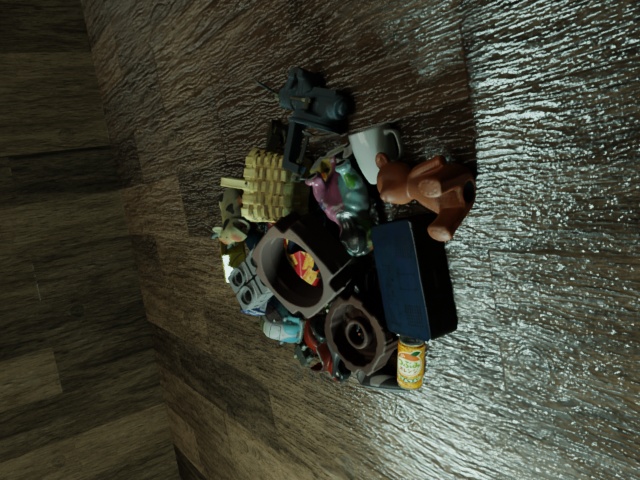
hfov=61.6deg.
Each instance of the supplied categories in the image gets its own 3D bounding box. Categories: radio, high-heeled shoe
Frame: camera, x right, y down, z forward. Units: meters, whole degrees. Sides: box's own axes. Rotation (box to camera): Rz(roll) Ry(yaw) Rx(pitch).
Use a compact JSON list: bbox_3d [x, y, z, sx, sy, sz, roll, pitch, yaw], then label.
[{"bbox_3d":[0.175,0.069,1.027,0.131,0.073,0.229,-4,97,59],"label":"radio"},{"bbox_3d":[0.113,0.262,1.230,0.249,0.086,0.145,2,73,40],"label":"high-heeled shoe"}]

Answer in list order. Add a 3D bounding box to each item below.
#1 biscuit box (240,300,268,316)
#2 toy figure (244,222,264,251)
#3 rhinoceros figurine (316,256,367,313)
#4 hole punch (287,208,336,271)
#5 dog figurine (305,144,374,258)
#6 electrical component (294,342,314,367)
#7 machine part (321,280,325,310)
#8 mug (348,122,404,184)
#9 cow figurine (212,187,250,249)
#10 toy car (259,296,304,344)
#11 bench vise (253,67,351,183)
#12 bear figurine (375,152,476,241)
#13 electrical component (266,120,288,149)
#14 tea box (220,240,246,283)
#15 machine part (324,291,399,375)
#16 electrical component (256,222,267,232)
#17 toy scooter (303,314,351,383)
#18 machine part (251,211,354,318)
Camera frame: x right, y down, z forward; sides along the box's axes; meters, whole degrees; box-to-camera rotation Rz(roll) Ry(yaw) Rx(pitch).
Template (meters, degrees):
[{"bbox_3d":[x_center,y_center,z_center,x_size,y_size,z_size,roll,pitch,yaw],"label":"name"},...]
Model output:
[{"bbox_3d":[-0.170,0.110,1.512,0.063,0.059,0.202,-21,54,57],"label":"biscuit box"},{"bbox_3d":[-0.189,-0.014,1.471,0.057,0.064,0.155,55,175,-40],"label":"toy figure"},{"bbox_3d":[0.055,0.097,1.234,0.112,0.073,0.190,44,135,24],"label":"rhinoceros figurine"},{"bbox_3d":[-0.003,-0.004,1.240,0.092,0.116,0.142,35,135,29],"label":"hole punch"},{"bbox_3d":[0.067,-0.071,1.114,0.108,0.191,0.219,-19,113,23],"label":"dog figurine"},{"bbox_3d":[-0.047,0.327,1.521,0.063,0.021,0.094,63,145,19],"label":"electrical component"},{"bbox_3d":[0.014,0.116,1.332,0.084,0.039,0.138,25,124,61],"label":"machine part"},{"bbox_3d":[0.118,-0.166,1.031,0.110,0.081,0.107,-6,108,43],"label":"mug"},{"bbox_3d":[-0.232,-0.064,1.439,0.127,0.085,0.195,-43,36,16],"label":"cow figurine"},{"bbox_3d":[-0.119,0.225,1.521,0.162,0.103,0.109,44,135,38],"label":"toy car"},{"bbox_3d":[-0.041,-0.250,1.180,0.224,0.129,0.240,21,102,31],"label":"bench vise"},{"bbox_3d":[0.160,-0.085,0.922,0.196,0.132,0.120,11,128,40],"label":"bear figurine"},{"bbox_3d":[-0.112,-0.261,1.381,0.078,0.045,0.102,-93,21,-43],"label":"electrical component"},{"bbox_3d":[-0.247,0.034,1.532,0.170,0.068,0.098,-112,15,-56],"label":"tea box"},{"bbox_3d":[0.087,0.195,1.145,0.180,0.056,0.179,14,110,44],"label":"machine part"},{"bbox_3d":[-0.179,-0.063,1.546,0.134,0.058,0.114,46,139,39],"label":"electrical component"},{"bbox_3d":[0.005,0.284,1.377,0.184,0.075,0.135,64,148,12],"label":"toy scooter"},{"bbox_3d":[-0.039,0.053,1.168,0.201,0.087,0.201,48,137,6],"label":"machine part"}]
